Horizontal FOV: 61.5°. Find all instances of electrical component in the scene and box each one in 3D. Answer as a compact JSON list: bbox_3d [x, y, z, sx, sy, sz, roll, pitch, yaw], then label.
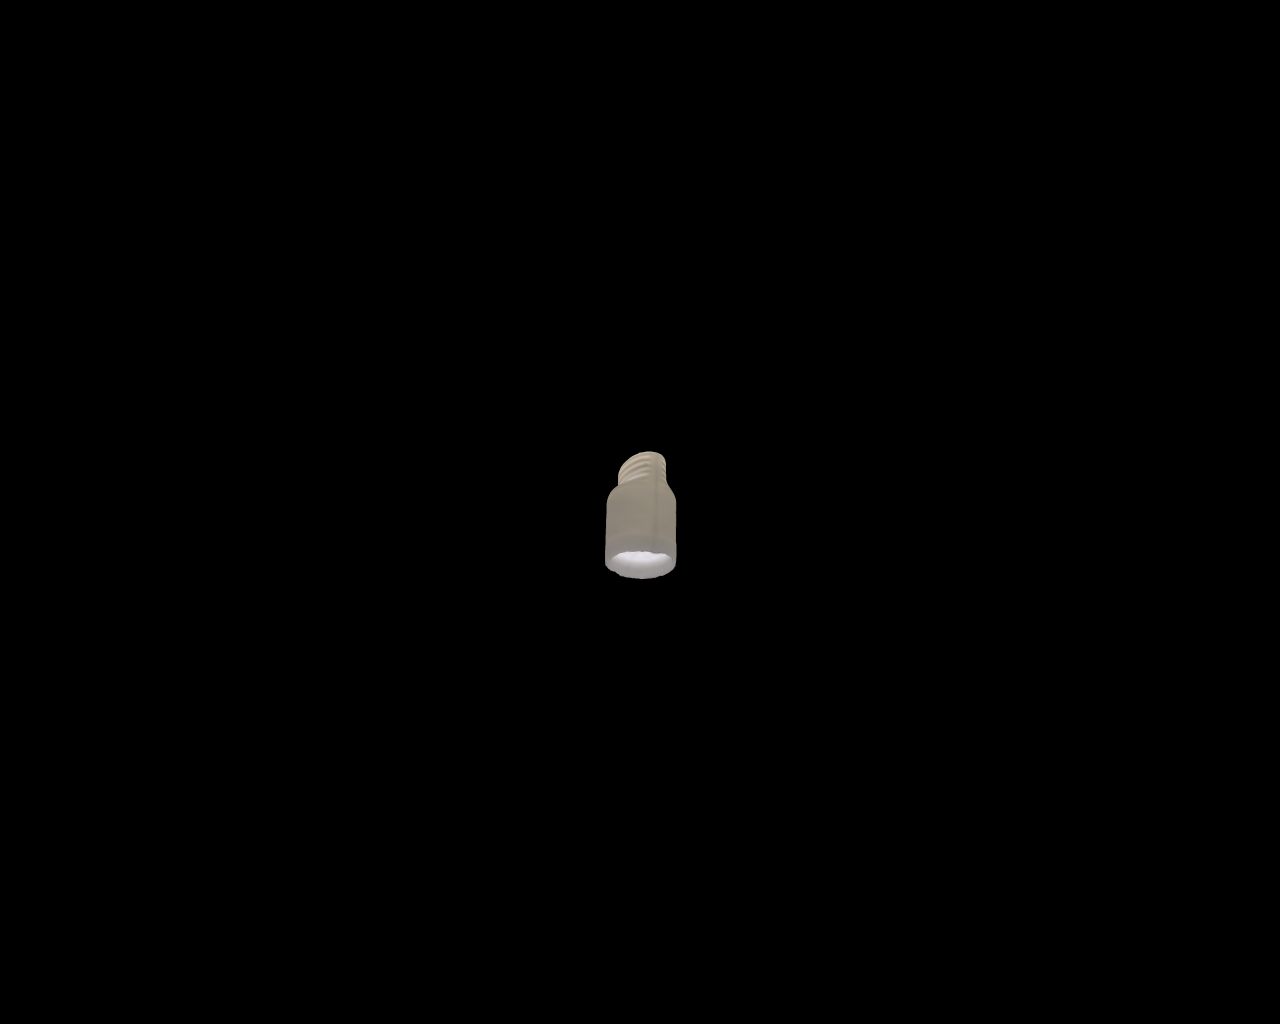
[{"bbox_3d":[0.001,-0.003,0.650,0.043,0.081,0.043,0,-29,0],"label":"electrical component"}]
